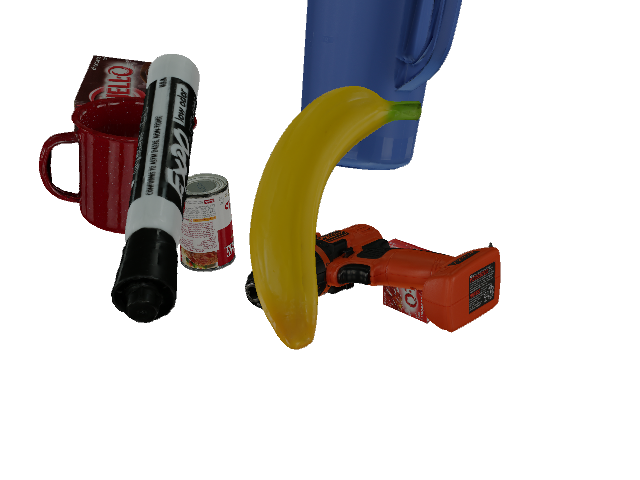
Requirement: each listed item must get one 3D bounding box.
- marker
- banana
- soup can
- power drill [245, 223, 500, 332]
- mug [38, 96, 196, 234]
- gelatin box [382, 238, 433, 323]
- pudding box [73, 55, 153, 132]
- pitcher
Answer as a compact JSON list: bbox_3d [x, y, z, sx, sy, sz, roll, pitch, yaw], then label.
[{"bbox_3d":[-0.052,-0.020,0.348,0.020,0.020,0.121,0,43,-2],"label":"marker"},{"bbox_3d":[-0.002,-0.029,0.618,0.070,0.197,0.037,19,-34,12],"label":"banana"},{"bbox_3d":[-0.141,-0.023,1.297,0.068,0.102,0.068,-2,27,1],"label":"soup can"},{"bbox_3d":[0.050,0.032,0.947,0.188,0.057,0.184,11,22,35],"label":"power drill"},{"bbox_3d":[-0.154,-0.056,0.813,0.117,0.081,0.093,-4,28,-20],"label":"mug"},{"bbox_3d":[0.112,0.049,1.330,0.073,0.089,0.030,22,36,40],"label":"gelatin box"},{"bbox_3d":[-0.182,-0.136,1.021,0.090,0.039,0.113,7,30,-6],"label":"pudding box"},{"bbox_3d":[0.052,-0.189,0.968,0.145,0.243,0.149,8,14,6],"label":"pitcher"}]
